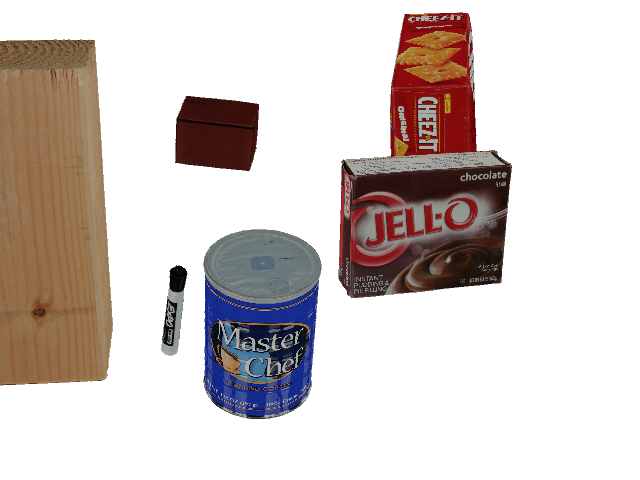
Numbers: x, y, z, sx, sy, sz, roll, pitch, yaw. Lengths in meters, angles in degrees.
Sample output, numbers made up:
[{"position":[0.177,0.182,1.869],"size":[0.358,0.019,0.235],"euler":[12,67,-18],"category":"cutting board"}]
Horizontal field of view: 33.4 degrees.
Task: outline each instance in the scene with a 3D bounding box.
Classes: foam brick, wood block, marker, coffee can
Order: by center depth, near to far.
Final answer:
[{"position":[-0.187,-0.019,0.689],"size":[0.090,0.206,0.090],"euler":[-2,22,-7],"category":"wood block"},{"position":[-0.055,0.075,0.966],"size":[0.103,0.140,0.103],"euler":[3,35,-2],"category":"coffee can"},{"position":[-0.103,-0.108,1.069],"size":[0.078,0.051,0.053],"euler":[7,34,2],"category":"foam brick"},{"position":[-0.160,0.077,1.171],"size":[0.020,0.121,0.020],"euler":[8,37,-6],"category":"marker"}]

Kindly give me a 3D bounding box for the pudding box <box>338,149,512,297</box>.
[{"position":[0.070,-0.013,0.728],"size":[0.113,0.090,0.039],"euler":[-6,27,-13],"category":"pudding box"}]

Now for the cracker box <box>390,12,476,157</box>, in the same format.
[{"position":[0.106,-0.099,0.967],"size":[0.072,0.164,0.213],"euler":[0,27,9],"category":"cracker box"}]
